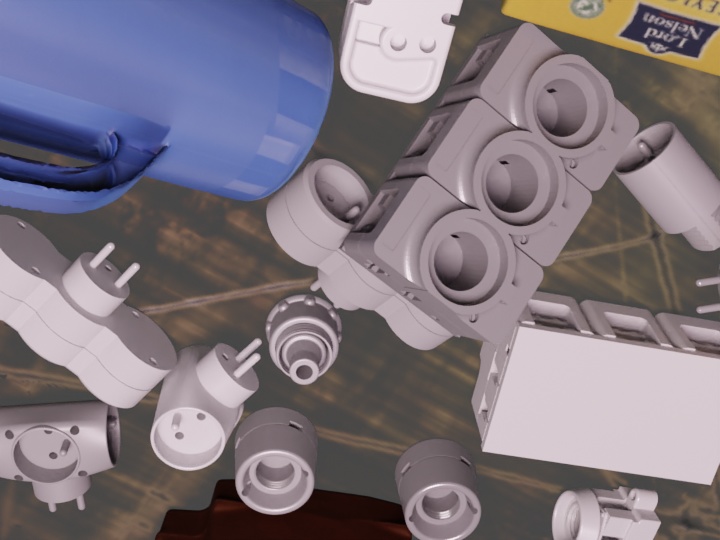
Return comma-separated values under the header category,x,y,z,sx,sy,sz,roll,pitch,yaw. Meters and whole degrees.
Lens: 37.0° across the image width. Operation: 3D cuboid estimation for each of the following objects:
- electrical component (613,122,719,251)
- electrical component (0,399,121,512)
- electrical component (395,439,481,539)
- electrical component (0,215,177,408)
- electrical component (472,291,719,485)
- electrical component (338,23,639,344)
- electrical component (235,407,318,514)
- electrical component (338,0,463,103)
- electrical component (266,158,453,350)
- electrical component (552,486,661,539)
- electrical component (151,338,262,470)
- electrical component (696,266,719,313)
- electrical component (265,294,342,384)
category,x,y,z,sx,sy,sz,roll,pitch,yaw
electrical component,0.191,-0.044,0.636,0.043,0.043,0.081,-40,110,14
electrical component,-0.194,0.122,0.691,0.077,0.044,0.079,-4,115,-1
electrical component,0.053,0.148,0.714,0.055,0.047,0.055,-1,114,-3
electrical component,-0.163,0.015,0.639,0.138,0.052,0.074,41,106,-19
electrical component,0.155,0.071,0.676,0.150,0.061,0.089,9,114,-7
electrical component,0.073,-0.046,0.585,0.089,0.062,0.150,37,80,-17
electrical component,-0.055,0.124,0.697,0.055,0.047,0.055,-1,114,-3
electrical component,0.022,-0.144,0.573,0.054,0.059,0.095,12,113,-8
electrical component,0.000,0.000,0.643,0.138,0.052,0.074,37,131,-18
electrical component,0.165,0.174,0.734,0.055,0.048,0.066,11,114,-16
electrical component,-0.088,0.072,0.655,0.079,0.077,0.044,-41,109,15
electrical component,0.247,0.010,0.664,0.079,0.043,0.077,-9,114,1
electrical component,-0.034,0.047,0.655,0.048,0.062,0.048,-1,114,-3
